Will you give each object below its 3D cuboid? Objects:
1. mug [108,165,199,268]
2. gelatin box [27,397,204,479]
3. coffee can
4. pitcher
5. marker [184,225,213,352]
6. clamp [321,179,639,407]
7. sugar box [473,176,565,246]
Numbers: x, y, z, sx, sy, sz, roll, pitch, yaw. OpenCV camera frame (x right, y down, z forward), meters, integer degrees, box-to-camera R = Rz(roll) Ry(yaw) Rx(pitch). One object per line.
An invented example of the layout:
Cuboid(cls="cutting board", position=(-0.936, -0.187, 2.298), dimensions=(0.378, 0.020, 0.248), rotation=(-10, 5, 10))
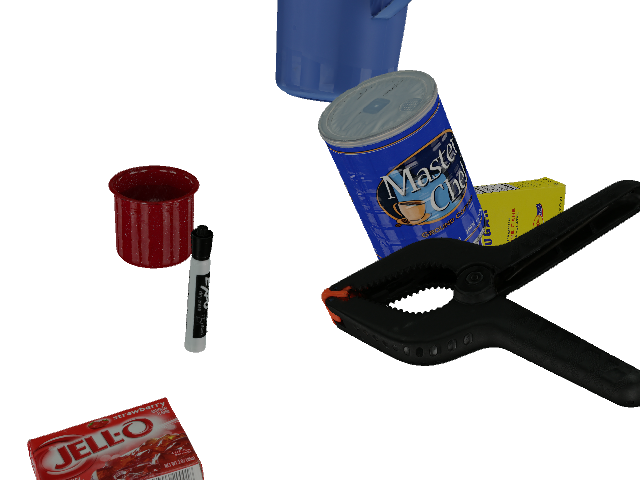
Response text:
Cuboid(cls="mug", position=(-0.176, -0.029, 1.131), dimensions=(0.093, 0.081, 0.117), rotation=(-1, 28, -10))
Cuboid(cls="gelatin box", position=(-0.120, 0.132, 0.624), dimensions=(0.089, 0.030, 0.073), rotation=(-15, 27, -18))
Cuboid(cls="coffee can", position=(0.071, -0.057, 0.903), dimensions=(0.103, 0.140, 0.103), rotation=(-19, 32, 12))
Cuboid(cls="pitcher", position=(0.029, -0.243, 0.920), dimensions=(0.145, 0.243, 0.149), rotation=(7, 16, 7))
Cuboid(cls="marker", position=(-0.106, 0.042, 0.924), dimensions=(0.020, 0.121, 0.020), rotation=(6, 28, -3))
Cuboid(cls="clamp", position=(0.106, 0.027, 0.659), dimensions=(0.210, 0.164, 0.036), rotation=(0, -44, 25))
Cuboid(cls="sugar box", position=(0.204, -0.018, 1.255), dimensions=(0.175, 0.093, 0.048), rotation=(-9, 19, -27))
